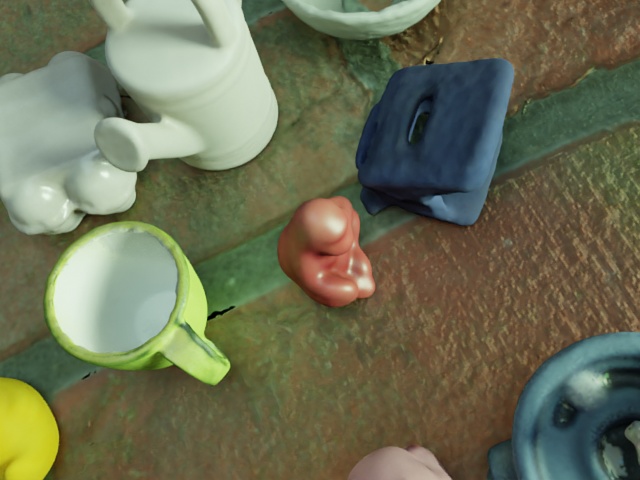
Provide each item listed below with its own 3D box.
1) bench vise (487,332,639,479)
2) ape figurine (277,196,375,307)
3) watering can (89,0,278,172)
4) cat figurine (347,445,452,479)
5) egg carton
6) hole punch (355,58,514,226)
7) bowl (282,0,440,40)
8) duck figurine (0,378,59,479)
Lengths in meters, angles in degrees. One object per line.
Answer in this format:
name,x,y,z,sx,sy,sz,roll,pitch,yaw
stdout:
bench vise,0.185,0.079,0.275,0.207,0.220,0.121,-39,70,-6
ape figurine,0.004,0.001,0.397,0.076,0.092,0.078,17,74,14
watering can,-0.098,-0.128,0.403,0.101,0.194,0.173,-6,70,6
cat figurine,0.063,0.161,0.319,0.127,0.118,0.067,31,78,17
egg carton,-0.208,-0.080,0.468,0.107,0.069,0.150,-22,69,0
hole punch,0.079,-0.074,0.413,0.101,0.091,0.109,15,74,13
bowl,0.039,-0.229,0.483,0.167,0.075,0.167,-3,70,7
duck figurine,-0.239,0.132,0.389,0.104,0.086,0.077,31,78,17
